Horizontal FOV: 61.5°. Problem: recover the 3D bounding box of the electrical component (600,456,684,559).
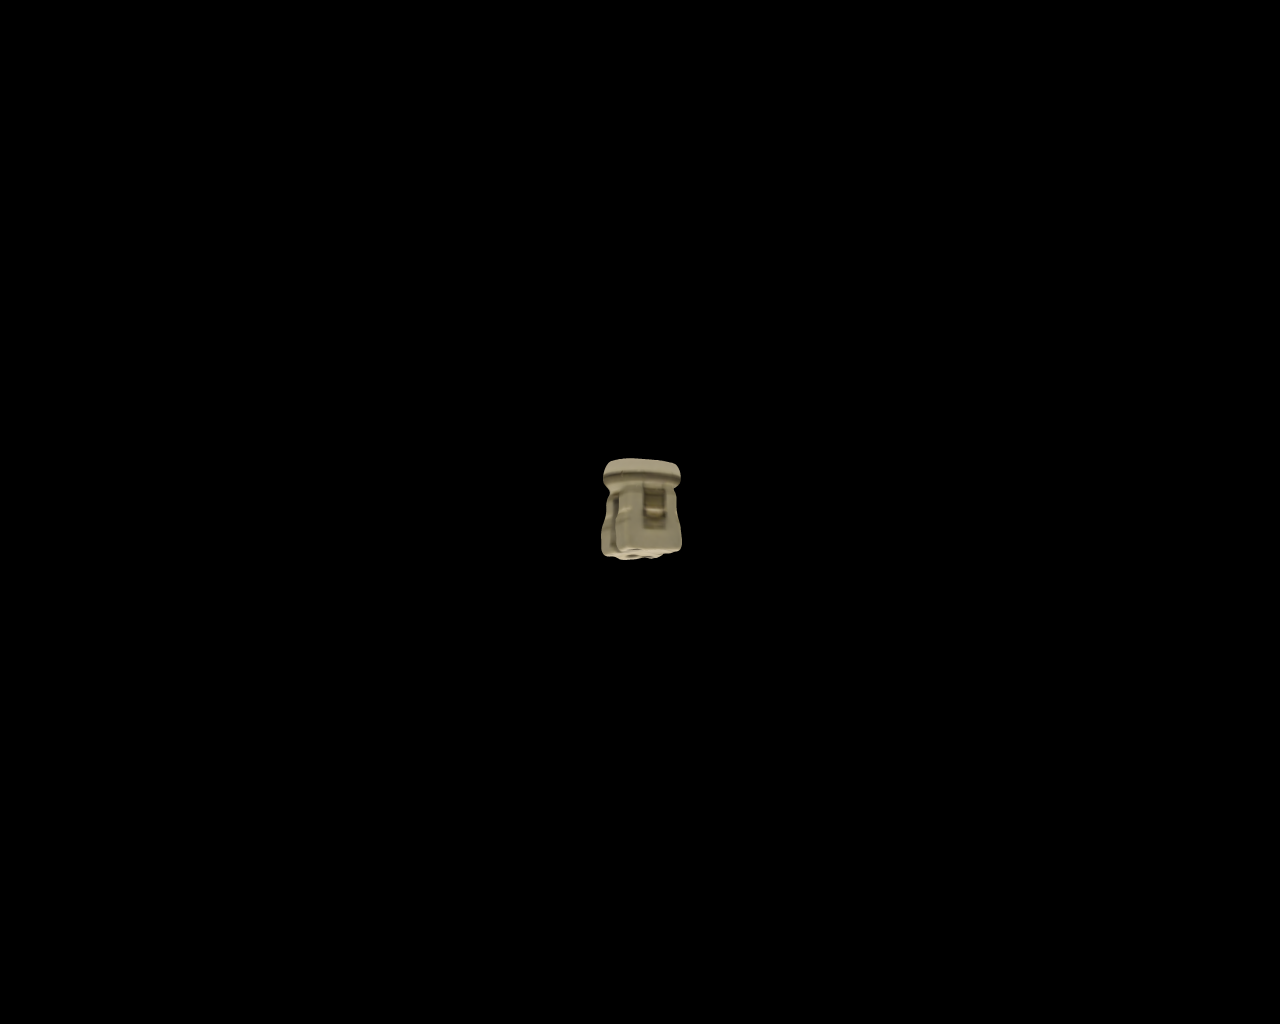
[{"bbox_3d":[0.001,-0.003,0.650,0.048,0.055,0.066,4,-10,-23],"label":"electrical component"}]
